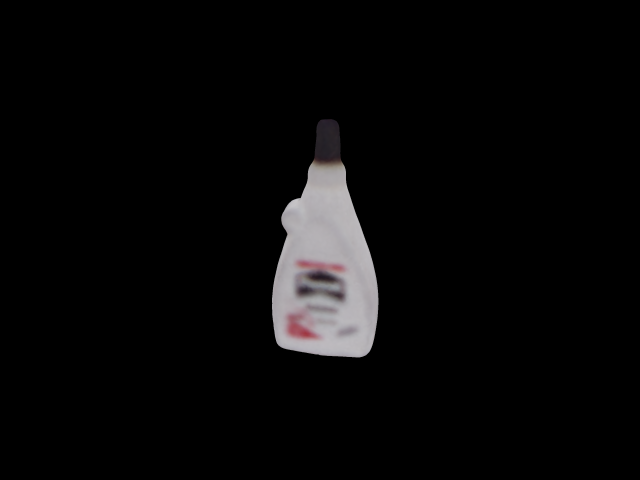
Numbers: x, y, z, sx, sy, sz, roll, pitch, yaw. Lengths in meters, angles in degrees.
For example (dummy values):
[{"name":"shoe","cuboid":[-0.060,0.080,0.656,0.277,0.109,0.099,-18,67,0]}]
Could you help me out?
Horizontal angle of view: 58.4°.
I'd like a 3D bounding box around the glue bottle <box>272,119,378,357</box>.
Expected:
[{"name":"glue bottle","cuboid":[0.004,0.001,0.400,0.078,0.173,0.037,3,26,7]}]
